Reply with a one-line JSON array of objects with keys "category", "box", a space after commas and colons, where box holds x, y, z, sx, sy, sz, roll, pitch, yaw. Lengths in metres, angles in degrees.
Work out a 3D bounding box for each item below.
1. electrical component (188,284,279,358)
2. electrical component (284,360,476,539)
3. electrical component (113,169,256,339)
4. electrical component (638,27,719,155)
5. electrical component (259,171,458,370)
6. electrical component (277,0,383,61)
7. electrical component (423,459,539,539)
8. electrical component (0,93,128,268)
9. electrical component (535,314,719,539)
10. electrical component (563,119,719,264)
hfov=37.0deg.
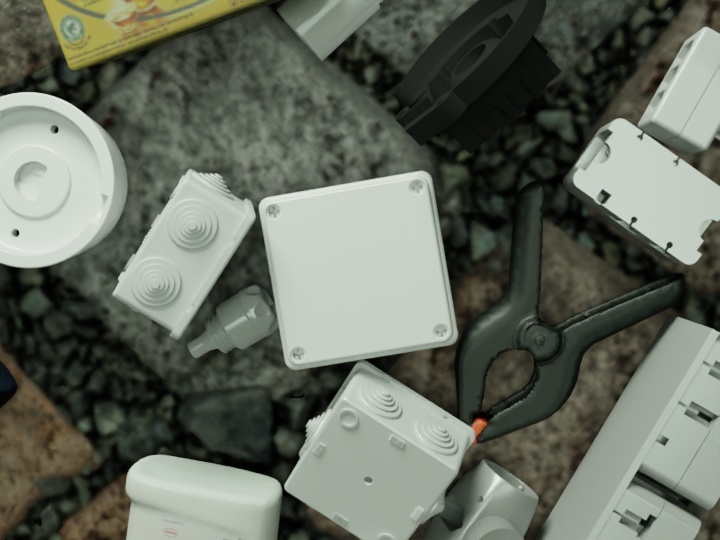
[{"category": "electrical component", "box": [-0.084, 0.037, 0.700, 0.061, 0.035, 0.035, -31, 90, 7]}, {"category": "electrical component", "box": [0.011, 0.120, 0.676, 0.100, 0.048, 0.099, 32, 116, 2]}, {"category": "electrical component", "box": [-0.109, -0.014, 0.669, 0.048, 0.099, 0.099, 32, 94, -11]}, {"category": "electrical component", "box": [0.226, -0.101, 0.670, 0.077, 0.047, 0.065, 29, 94, 2]}, {"category": "electrical component", "box": [0.000, 0.000, 0.683, 0.109, 0.056, 0.108, -9, 92, 4]}, {"category": "electrical component", "box": [-0.009, -0.176, 0.683, 0.081, 0.043, 0.043, -42, 89, 4]}, {"category": "electrical component", "box": [0.080, 0.169, 0.674, 0.043, 0.079, 0.077, 32, 94, -19]}, {"category": "electrical component", "box": [-0.202, -0.056, 0.690, 0.108, 0.060, 0.108, 0, 92, 3]}, {"category": "electrical component", "box": [0.178, 0.126, 0.652, 0.060, 0.105, 0.186, 30, 94, 2]}, {"category": "electrical component", "box": [0.178, -0.048, 0.670, 0.089, 0.056, 0.050, 36, 93, 1]}]
